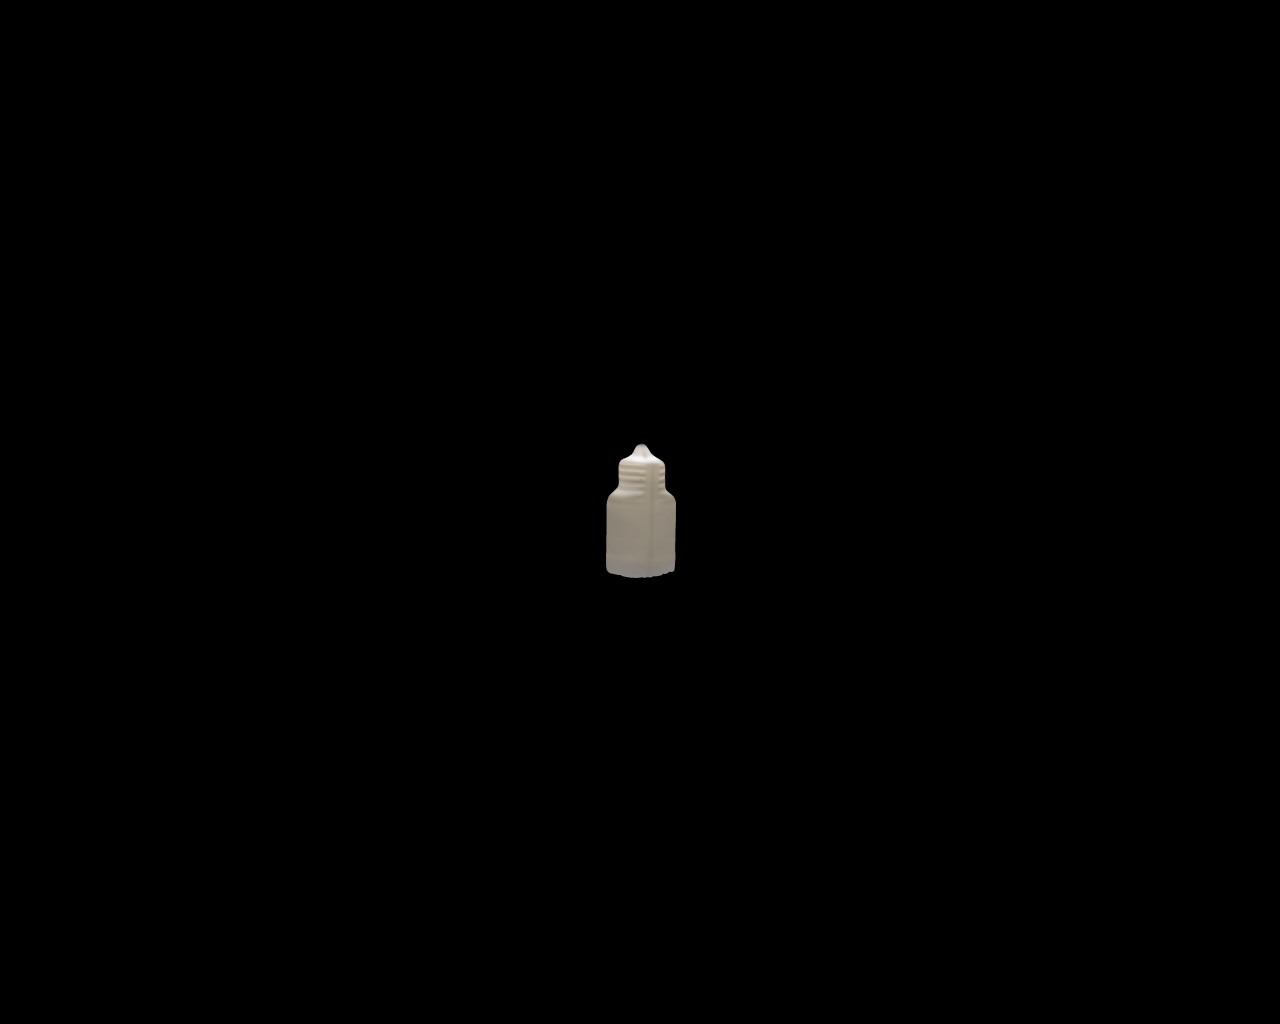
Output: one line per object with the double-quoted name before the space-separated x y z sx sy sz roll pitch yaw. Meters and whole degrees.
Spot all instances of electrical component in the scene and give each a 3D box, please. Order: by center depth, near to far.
"electrical component" 0.001 -0.003 0.650 0.043 0.080 0.043 0 7 0
